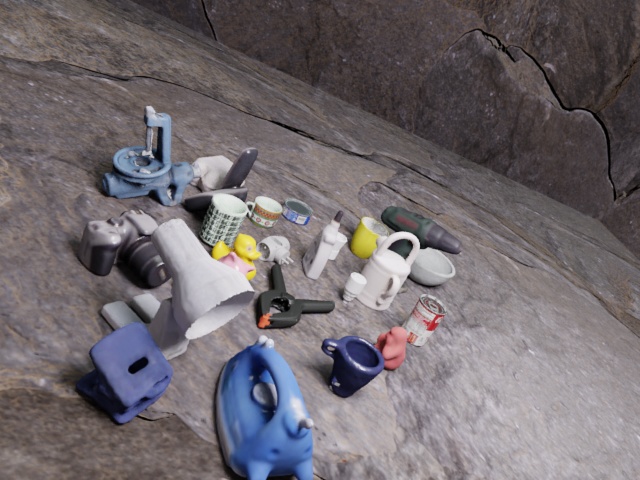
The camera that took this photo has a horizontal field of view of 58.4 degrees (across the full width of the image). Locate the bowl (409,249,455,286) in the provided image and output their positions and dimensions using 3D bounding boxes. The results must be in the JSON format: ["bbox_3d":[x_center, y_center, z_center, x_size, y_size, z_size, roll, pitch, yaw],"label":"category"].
[{"bbox_3d":[0.285,0.075,1.584,0.168,0.074,0.167,23,26,-11],"label":"bowl"}]

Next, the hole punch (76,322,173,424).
[{"bbox_3d":[-0.264,0.182,0.803,0.101,0.091,0.109,34,26,11],"label":"hole punch"}]

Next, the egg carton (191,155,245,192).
[{"bbox_3d":[-0.265,-0.166,1.482,0.107,0.069,0.151,36,26,16],"label":"egg carton"}]

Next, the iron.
[{"bbox_3d":[-0.080,0.227,0.848,0.119,0.141,0.257,11,30,-33],"label":"iron"}]

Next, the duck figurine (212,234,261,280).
[{"bbox_3d":[-0.170,0.025,1.200,0.104,0.086,0.078,31,25,6],"label":"duck figurine"}]

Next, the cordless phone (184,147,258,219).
[{"bbox_3d":[-0.222,-0.139,1.338,0.094,0.185,0.148,36,26,16],"label":"cordless phone"}]

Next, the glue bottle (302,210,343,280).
[{"bbox_3d":[0.012,0.005,1.322,0.037,0.173,0.078,18,27,-20],"label":"glue bottle"}]

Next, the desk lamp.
[{"bbox_3d":[-0.219,0.089,0.881,0.202,0.213,0.118,39,27,22],"label":"desk lamp"}]

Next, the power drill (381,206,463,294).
[{"bbox_3d":[0.228,0.028,1.457,0.229,0.208,0.076,42,29,28],"label":"power drill"}]

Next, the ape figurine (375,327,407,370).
[{"bbox_3d":[0.145,0.213,1.161,0.076,0.092,0.078,33,25,9],"label":"ape figurine"}]

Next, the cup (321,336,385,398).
[{"bbox_3d":[0.044,0.229,1.025,0.118,0.095,0.091,24,25,-9],"label":"cup"}]

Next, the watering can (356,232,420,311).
[{"bbox_3d":[0.158,0.057,1.347,0.101,0.194,0.172,7,33,-38],"label":"watering can"}]

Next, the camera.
[{"bbox_3d":[-0.333,0.017,1.033,0.136,0.100,0.144,41,28,25],"label":"camera"}]

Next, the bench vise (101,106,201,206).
[{"bbox_3d":[-0.355,-0.188,1.255,0.121,0.219,0.208,39,27,21],"label":"bench vise"}]

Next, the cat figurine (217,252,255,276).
[{"bbox_3d":[-0.193,0.059,1.075,0.128,0.117,0.067,25,25,-8],"label":"cat figurine"}]
